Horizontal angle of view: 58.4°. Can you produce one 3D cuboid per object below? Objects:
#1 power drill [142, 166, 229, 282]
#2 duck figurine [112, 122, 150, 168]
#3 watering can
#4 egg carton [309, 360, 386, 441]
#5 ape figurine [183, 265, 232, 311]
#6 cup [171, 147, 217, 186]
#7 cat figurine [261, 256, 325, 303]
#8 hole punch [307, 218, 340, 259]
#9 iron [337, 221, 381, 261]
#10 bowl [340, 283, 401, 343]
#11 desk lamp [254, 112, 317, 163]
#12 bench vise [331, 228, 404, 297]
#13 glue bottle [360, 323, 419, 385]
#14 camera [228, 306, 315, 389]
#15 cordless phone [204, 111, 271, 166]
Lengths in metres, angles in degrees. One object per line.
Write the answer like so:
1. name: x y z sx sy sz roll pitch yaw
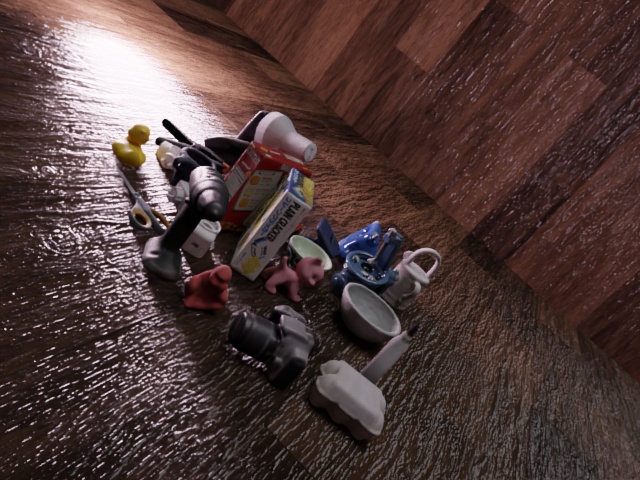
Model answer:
1. power drill: -0.230 -0.033 1.017 0.076 0.208 0.229 30 22 -25
2. duck figurine: -0.408 -0.217 1.268 0.078 0.086 0.104 25 25 -34
3. watering can: 0.258 0.095 1.624 0.101 0.194 0.172 22 26 -39
4. egg carton: 0.053 0.289 1.040 0.150 0.069 0.107 38 20 -4
5. ape figurine: -0.191 0.081 1.017 0.078 0.092 0.076 39 20 -3
6. cup: -0.303 -0.149 1.297 0.091 0.095 0.118 46 21 17
7. cat figurine: -0.046 0.070 1.254 0.128 0.117 0.067 24 26 -37
8. hole punch: 0.014 0.005 1.533 0.101 0.091 0.109 39 20 -3
9. iron: 0.133 0.002 1.675 0.119 0.141 0.258 38 20 -5
10. bowl: 0.105 0.184 1.343 0.168 0.074 0.167 34 21 -15
11. desk lamp: -0.115 -0.226 1.614 0.203 0.213 0.118 49 22 24
12. bench vise: 0.147 0.056 1.474 0.121 0.219 0.208 47 21 18
13. glue bottle: 0.145 0.231 1.171 0.037 0.173 0.078 42 20 5
14. camera: -0.085 0.165 1.013 0.137 0.100 0.143 31 22 -22
15. cordless phone: -0.226 -0.304 1.624 0.094 0.185 0.148 48 22 21
